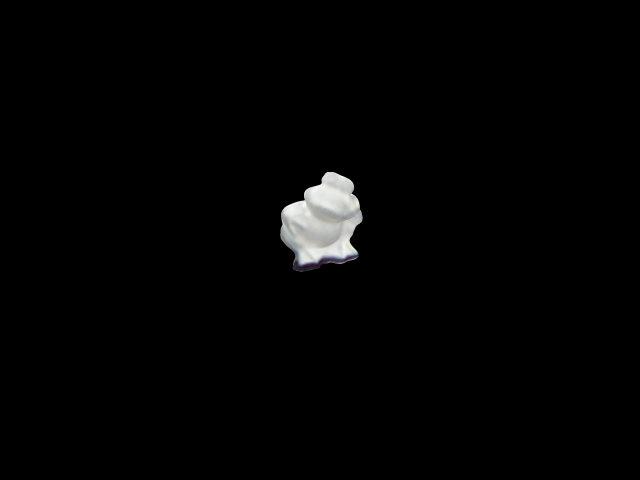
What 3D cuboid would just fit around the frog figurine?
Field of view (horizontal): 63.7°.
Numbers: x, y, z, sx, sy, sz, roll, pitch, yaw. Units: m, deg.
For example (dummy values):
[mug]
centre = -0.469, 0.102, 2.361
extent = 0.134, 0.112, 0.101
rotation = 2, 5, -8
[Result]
[frog figurine]
centre = 0.003, -0.043, 0.850
extent = 0.137, 0.156, 0.125
rotation = 0, 26, 0
